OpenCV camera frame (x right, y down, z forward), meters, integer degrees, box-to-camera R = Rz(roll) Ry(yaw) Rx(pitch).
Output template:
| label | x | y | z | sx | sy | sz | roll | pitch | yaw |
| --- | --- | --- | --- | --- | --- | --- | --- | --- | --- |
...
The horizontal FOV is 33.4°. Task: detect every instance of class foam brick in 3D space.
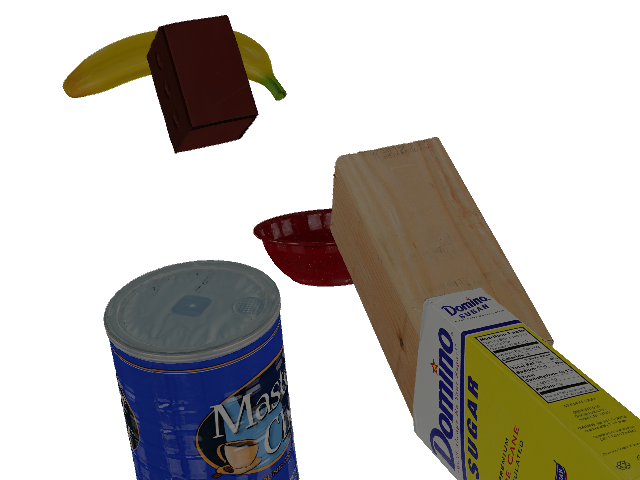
| label | x | y | z | sx | sy | sz | roll | pitch | yaw |
| --- | --- | --- | --- | --- | --- | --- | --- | --- | --- |
| foam brick | -0.083 | -0.109 | 0.743 | 0.051 | 0.078 | 0.053 | -14 | -9 | -21 |

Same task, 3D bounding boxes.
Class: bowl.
| label | x | y | z | sx | sy | sz | roll | pitch | yaw |
| --- | --- | --- | --- | --- | --- | --- | --- | --- | --- |
| bowl | 0.014 | 0.009 | 1.094 | 0.162 | 0.055 | 0.162 | -4 | 13 | 1 |

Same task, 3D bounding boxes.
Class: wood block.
| label | x | y | z | sx | sy | sz | roll | pitch | yaw |
| --- | --- | --- | --- | --- | --- | --- | --- | --- | --- |
| wood block | 0.082 | 0.030 | 0.803 | 0.090 | 0.206 | 0.091 | -12 | -39 | -13 |

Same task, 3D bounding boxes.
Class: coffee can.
| label | x | y | z | sx | sy | sz | roll | pitch | yaw |
| --- | --- | --- | --- | --- | --- | --- | --- | --- | --- |
| coffee can | -0.069 | 0.097 | 0.650 | 0.103 | 0.140 | 0.103 | -4 | 28 | 2 |

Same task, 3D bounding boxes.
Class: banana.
| label | x | y | z | sx | sy | sz | roll | pitch | yaw |
| --- | --- | --- | --- | --- | --- | --- | --- | --- | --- |
| banana | -0.130 | -0.161 | 0.958 | 0.197 | 0.069 | 0.037 | -1 | -33 | -4 |

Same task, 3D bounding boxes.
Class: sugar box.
| label | x | y | z | sx | sy | sz | roll | pitch | yaw |
| --- | --- | --- | --- | --- | --- | --- | --- | --- | --- |
| sugar box | 0.109 | 0.105 | 0.548 | 0.048 | 0.093 | 0.176 | -11 | 28 | -26 |
